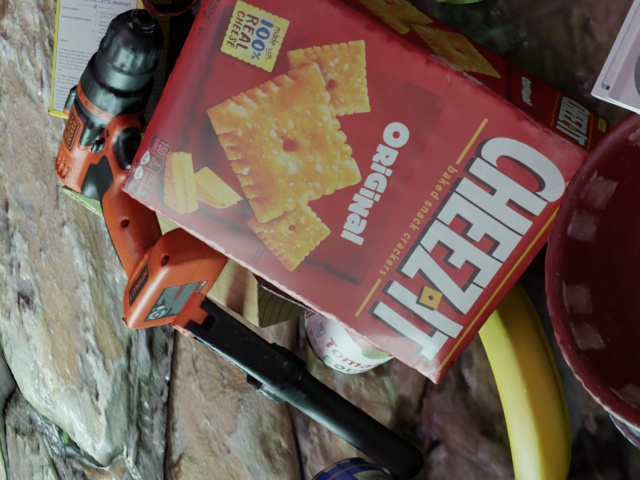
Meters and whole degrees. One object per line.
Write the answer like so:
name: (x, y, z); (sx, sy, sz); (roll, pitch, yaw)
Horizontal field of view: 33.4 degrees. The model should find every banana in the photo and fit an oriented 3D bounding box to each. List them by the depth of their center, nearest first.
banana: (0.116, 0.083, 0.647); (0.070, 0.037, 0.198); (-5, 101, 56)

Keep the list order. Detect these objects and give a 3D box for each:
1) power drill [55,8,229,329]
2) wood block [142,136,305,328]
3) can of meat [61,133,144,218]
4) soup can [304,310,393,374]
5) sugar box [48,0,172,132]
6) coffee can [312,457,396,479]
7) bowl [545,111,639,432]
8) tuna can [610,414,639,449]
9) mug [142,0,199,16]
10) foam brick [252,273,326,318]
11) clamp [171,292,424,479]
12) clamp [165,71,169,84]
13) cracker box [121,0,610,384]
power drill: (-0.128, -0.046, 0.767); (0.188, 0.057, 0.185); (65, 145, 24)
wood block: (-0.071, -0.018, 0.825); (0.206, 0.090, 0.091); (27, 125, 48)
can of meat: (-0.171, -0.060, 0.941); (0.057, 0.084, 0.102); (38, 168, -33)
soup can: (0.041, 0.045, 0.710); (0.102, 0.068, 0.068); (-36, 75, 55)
sugar box: (-0.170, -0.182, 0.877); (0.093, 0.048, 0.176); (14, 101, 25)
coffee can: (0.054, 0.229, 0.744); (0.141, 0.102, 0.103); (26, 125, 48)
bowl: (0.183, 0.013, 0.471); (0.162, 0.055, 0.162); (-15, 69, 42)
tuna can: (0.184, 0.069, 0.545); (0.086, 0.033, 0.086); (29, 127, 46)
mug: (-0.109, -0.225, 0.792); (0.093, 0.081, 0.117); (30, 128, 46)
foam brick: (-0.005, 0.001, 0.697); (0.078, 0.053, 0.051); (-61, 18, 8)
clamp: (-0.034, 0.095, 0.775); (0.209, 0.036, 0.165); (40, 170, -34)
clamp: (-0.164, -0.176, 0.935); (0.120, 0.039, 0.171); (19, 127, 43)
cracker box: (0.019, -0.044, 0.575); (0.213, 0.072, 0.164); (32, 121, 1)
